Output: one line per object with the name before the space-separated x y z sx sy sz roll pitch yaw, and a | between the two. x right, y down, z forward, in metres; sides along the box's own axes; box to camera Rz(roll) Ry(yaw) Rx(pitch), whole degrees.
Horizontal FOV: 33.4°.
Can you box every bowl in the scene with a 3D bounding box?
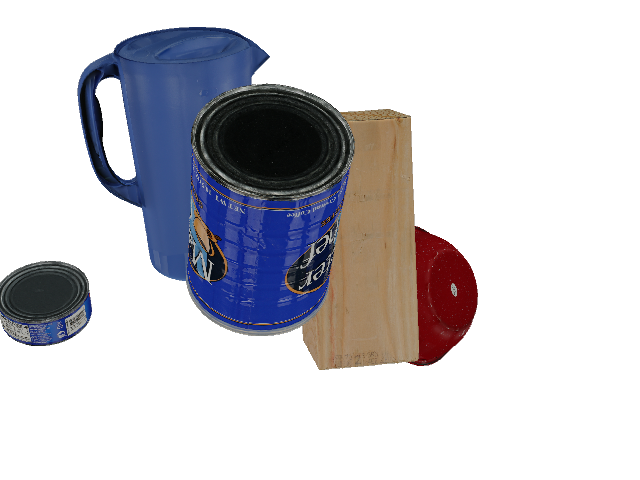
bowl | 0.128 0.059 1.198 0.055 0.162 0.161 -12 -8 43

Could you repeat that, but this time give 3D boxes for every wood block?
wood block | 0.029 -0.004 0.914 0.090 0.206 0.091 -4 12 -8

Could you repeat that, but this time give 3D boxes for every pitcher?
pitcher | -0.139 -0.084 1.072 0.149 0.243 0.144 12 28 26

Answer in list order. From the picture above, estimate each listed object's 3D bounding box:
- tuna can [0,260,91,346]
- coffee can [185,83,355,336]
tuna can | -0.258 0.059 1.000 0.086 0.034 0.086 0 38 0
coffee can | -0.037 -0.018 0.711 0.102 0.103 0.140 0 -41 -9
